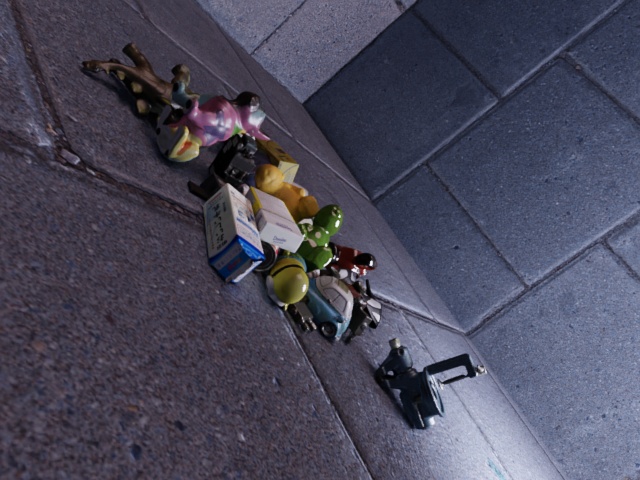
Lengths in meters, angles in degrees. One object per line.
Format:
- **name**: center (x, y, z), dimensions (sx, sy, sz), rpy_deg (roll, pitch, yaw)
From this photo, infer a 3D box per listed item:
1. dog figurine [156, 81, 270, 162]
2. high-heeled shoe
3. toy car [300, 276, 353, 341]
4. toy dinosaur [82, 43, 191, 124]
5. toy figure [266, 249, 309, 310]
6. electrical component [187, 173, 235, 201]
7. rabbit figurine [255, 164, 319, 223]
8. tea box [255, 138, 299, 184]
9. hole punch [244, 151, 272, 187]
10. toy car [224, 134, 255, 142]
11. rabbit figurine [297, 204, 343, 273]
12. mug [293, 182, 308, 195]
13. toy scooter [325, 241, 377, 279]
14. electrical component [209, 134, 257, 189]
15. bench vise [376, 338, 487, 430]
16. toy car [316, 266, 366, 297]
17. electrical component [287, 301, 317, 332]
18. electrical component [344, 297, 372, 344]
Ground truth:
- **dog figurine**: center (-0.217, -0.239, 1.149), dimensions (0.219, 0.191, 0.109), rpy_deg (9, 29, -44)
- **high-heeled shoe**: center (0.077, 0.161, 1.455), dimensions (0.248, 0.086, 0.145), rpy_deg (15, 64, -42)
- **toy car**: center (0.020, 0.135, 1.204), dimensions (0.161, 0.103, 0.109), rpy_deg (51, 12, -9)
- **toy dinosaur**: center (-0.335, -0.312, 1.249), dimensions (0.471, 0.105, 0.198), rpy_deg (8, 52, -58)
- **toy figure**: center (-0.065, 0.070, 1.121), dimensions (0.082, 0.089, 0.180), rpy_deg (43, 17, -11)
- **electrical component**: center (-0.226, -0.103, 1.152), dimensions (0.119, 0.048, 0.075), rpy_deg (38, 18, -48)
- **rabbit figurine**: center (-0.100, -0.122, 1.318), dimensions (0.173, 0.122, 0.162), rpy_deg (54, 3, -37)
- **tea box**: center (-0.138, -0.211, 1.525), dimensions (0.068, 0.098, 0.170), rpy_deg (5, 30, -37)
- **hole punch**: center (-0.186, -0.188, 1.432), dimensions (0.115, 0.092, 0.142), rpy_deg (30, 28, -49)
- **toy car**: center (-0.228, -0.284, 1.516), dimensions (0.073, 0.056, 0.202), rpy_deg (48, -8, -9)
- **rabbit figurine**: center (-0.003, -0.004, 1.282), dimensions (0.121, 0.170, 0.159), rpy_deg (37, -23, 7)
- **mug**: center (-0.102, -0.150, 1.623), dimensions (0.107, 0.081, 0.110), rpy_deg (34, 19, -29)
- **toy scooter**: center (0.077, 0.064, 1.537), dimensions (0.184, 0.075, 0.135), rpy_deg (11, -18, 16)
- **electrical component**: center (-0.199, -0.179, 1.243), dimensions (0.058, 0.134, 0.115), rpy_deg (28, 24, -32)
- **bench vise**: center (0.262, 0.316, 1.260), dimensions (0.128, 0.241, 0.223), rpy_deg (30, 40, -66)
- **toy car**: center (0.039, 0.119, 1.336), dimensions (0.202, 0.089, 0.053), rpy_deg (32, 24, -51)
- **electrical component**: center (-0.043, 0.151, 1.123), dimensions (0.094, 0.021, 0.063), rpy_deg (57, 15, 22)
- **electrical component**: center (0.076, 0.184, 1.275), dimensions (0.045, 0.102, 0.078), rpy_deg (35, 10, -37)
